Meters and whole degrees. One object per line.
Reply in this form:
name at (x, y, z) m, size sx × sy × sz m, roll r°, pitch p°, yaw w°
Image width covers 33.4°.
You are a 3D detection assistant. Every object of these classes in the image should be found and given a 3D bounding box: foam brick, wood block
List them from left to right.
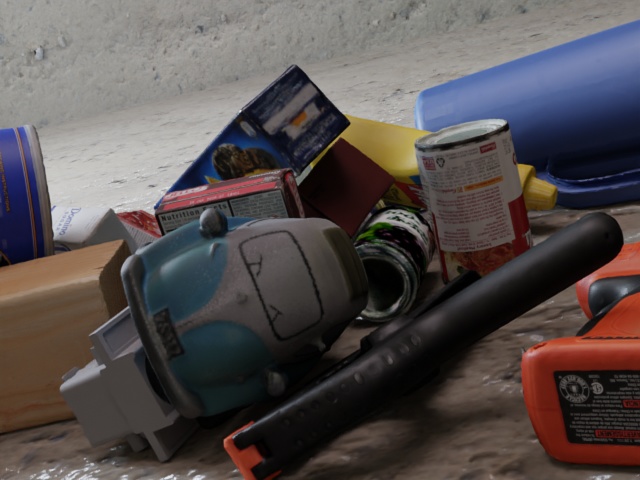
wood block at (-0.222, 0.073, 0.705) m, size 0.206 × 0.090 × 0.091 m, roll -13°, pitch 15°, yaw 6°
foam brick at (0.007, -0.025, 0.758) m, size 0.078 × 0.053 × 0.051 m, roll -51°, pitch 0°, yaw -45°

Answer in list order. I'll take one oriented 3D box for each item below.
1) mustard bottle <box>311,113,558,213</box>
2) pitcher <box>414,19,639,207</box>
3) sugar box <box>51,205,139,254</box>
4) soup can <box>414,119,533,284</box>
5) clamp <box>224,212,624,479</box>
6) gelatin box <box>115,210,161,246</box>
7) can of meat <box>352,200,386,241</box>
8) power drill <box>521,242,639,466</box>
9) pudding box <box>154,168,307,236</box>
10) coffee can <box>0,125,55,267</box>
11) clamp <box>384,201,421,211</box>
mustard bottle at (0.091, -0.052, 0.841) m, size 0.192 × 0.058 × 0.096 m, roll 13°, pitch -17°, yaw 23°
pitcher at (0.208, -0.097, 0.898) m, size 0.243 × 0.145 × 0.149 m, roll -13°, pitch 1°, yaw 18°
sugar box at (-0.221, 0.016, 0.876) m, size 0.177 × 0.093 × 0.048 m, roll 5°, pitch 49°, yaw 37°
soup can at (0.107, -0.026, 0.739) m, size 0.068 × 0.102 × 0.068 m, roll -13°, pitch 13°, yaw 3°
clamp at (0.043, 0.059, 0.556) m, size 0.209 × 0.036 × 0.165 m, roll -32°, pitch -3°, yaw -13°
gelatin box at (-0.135, 0.003, 0.905) m, size 0.073 × 0.030 × 0.089 m, roll 26°, pitch 6°, yaw 4°
can of meat at (-0.005, 0.001, 0.840) m, size 0.083 × 0.057 × 0.102 m, roll -26°, pitch 17°, yaw -31°
power drill at (0.190, 0.040, 0.501) m, size 0.185 × 0.057 × 0.187 m, roll -9°, pitch 12°, yaw 35°
pudding box at (-0.049, 0.015, 0.709) m, size 0.090 × 0.113 × 0.039 m, roll -10°, pitch 22°, yaw 14°
coffee can at (-0.266, -0.023, 0.752) m, size 0.140 × 0.103 × 0.103 m, roll -9°, pitch 12°, yaw -19°
clamp at (0.012, -0.022, 0.954) m, size 0.120 × 0.039 × 0.171 m, roll -7°, pitch 14°, yaw 41°
